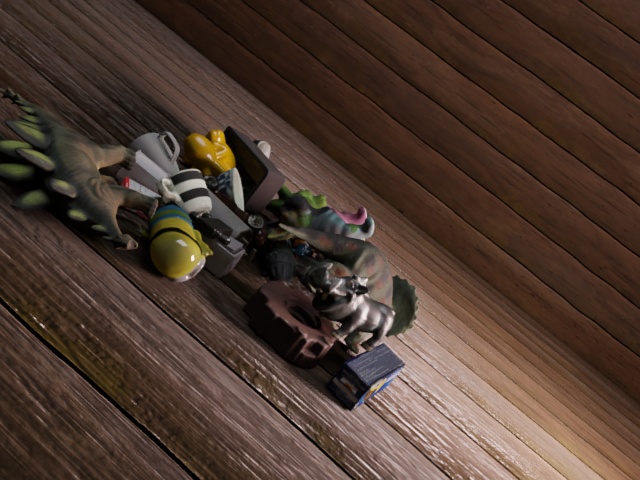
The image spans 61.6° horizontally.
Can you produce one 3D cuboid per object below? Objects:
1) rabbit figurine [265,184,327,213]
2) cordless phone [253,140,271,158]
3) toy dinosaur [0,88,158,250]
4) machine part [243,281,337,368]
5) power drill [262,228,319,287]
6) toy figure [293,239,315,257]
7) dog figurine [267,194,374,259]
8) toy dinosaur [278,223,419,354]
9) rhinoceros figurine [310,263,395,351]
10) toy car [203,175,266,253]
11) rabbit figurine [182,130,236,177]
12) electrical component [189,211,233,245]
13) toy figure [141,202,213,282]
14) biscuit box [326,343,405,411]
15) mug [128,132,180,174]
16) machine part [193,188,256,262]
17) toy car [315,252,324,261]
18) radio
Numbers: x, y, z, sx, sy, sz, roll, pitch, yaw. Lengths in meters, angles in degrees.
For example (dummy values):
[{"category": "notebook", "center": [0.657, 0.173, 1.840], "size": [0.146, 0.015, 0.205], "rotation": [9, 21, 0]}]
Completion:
[{"category": "rabbit figurine", "center": [-0.055, -0.092, 1.427], "size": [0.159, 0.121, 0.170], "rotation": [28, -2, -6]}, {"category": "cordless phone", "center": [-0.156, -0.197, 1.458], "size": [0.088, 0.146, 0.184], "rotation": [14, 3, -29]}, {"category": "toy dinosaur", "center": [-0.396, -0.120, 0.843], "size": [0.198, 0.105, 0.472], "rotation": [15, 22, -48]}, {"category": "machine part", "center": [-0.047, 0.142, 0.944], "size": [0.179, 0.056, 0.179], "rotation": [34, 14, -10]}, {"category": "power drill", "center": [-0.037, 0.069, 1.163], "size": [0.207, 0.086, 0.232], "rotation": [22, 20, -27]}, {"category": "toy figure", "center": [-0.042, 0.012, 1.337], "size": [0.064, 0.057, 0.154], "rotation": [18, 20, -8]}, {"category": "dog figurine", "center": [-0.002, -0.003, 1.135], "size": [0.219, 0.191, 0.108], "rotation": [-2, 27, -4]}, {"category": "toy dinosaur", "center": [0.077, 0.077, 1.048], "size": [0.131, 0.192, 0.404], "rotation": [37, -22, 47]}, {"category": "rhinoceros figurine", "center": [0.054, 0.115, 0.938], "size": [0.190, 0.112, 0.073], "rotation": [35, 14, -28]}, {"category": "toy car", "center": [-0.190, -0.058, 1.131], "size": [0.202, 0.089, 0.053], "rotation": [42, 52, 17]}, {"category": "rabbit figurine", "center": [-0.275, -0.190, 1.292], "size": [0.162, 0.122, 0.173], "rotation": [65, 2, 13]}, {"category": "electrical component", "center": [-0.186, -0.020, 0.949], "size": [0.094, 0.021, 0.063], "rotation": [35, 14, 22]}, {"category": "toy figure", "center": [-0.243, -0.002, 0.875], "size": [0.089, 0.082, 0.180], "rotation": [34, 16, -39]}, {"category": "biscuit box", "center": [0.087, 0.238, 0.955], "size": [0.063, 0.059, 0.202], "rotation": [42, 16, 21]}, {"category": "mug", "center": [-0.332, -0.164, 1.119], "size": [0.107, 0.109, 0.081], "rotation": [56, 14, 11]}, {"category": "machine part", "center": [-0.216, -0.044, 1.065], "size": [0.243, 0.079, 0.079], "rotation": [42, 16, 15]}, {"category": "toy car", "center": [0.072, 0.093, 1.354], "size": [0.202, 0.056, 0.073], "rotation": [37, 15, -4]}, {"category": "radio", "center": [-0.200, -0.180, 1.398], "size": [0.073, 0.131, 0.230], "rotation": [19, 24, -50]}]
